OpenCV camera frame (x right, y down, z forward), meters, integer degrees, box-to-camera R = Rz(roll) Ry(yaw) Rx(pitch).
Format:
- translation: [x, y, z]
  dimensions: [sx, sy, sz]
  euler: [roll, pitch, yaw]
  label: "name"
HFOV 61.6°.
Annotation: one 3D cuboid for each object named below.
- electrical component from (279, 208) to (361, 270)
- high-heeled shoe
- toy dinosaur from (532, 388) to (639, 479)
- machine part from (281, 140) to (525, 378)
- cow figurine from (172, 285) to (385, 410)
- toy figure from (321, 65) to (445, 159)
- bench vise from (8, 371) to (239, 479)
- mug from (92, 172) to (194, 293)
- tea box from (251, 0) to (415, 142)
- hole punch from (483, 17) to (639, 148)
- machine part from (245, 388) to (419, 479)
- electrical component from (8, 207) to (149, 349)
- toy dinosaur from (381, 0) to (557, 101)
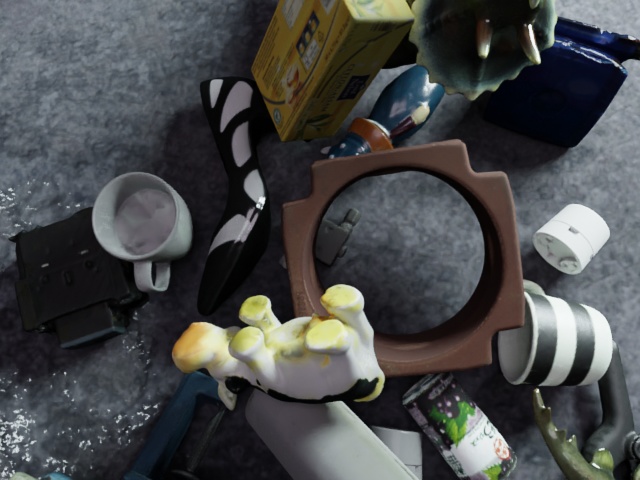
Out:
- translation: [-0.001, -0.002, 0.565]
  dimensions: [0.063, 0.021, 0.094]
  euler: [31, 80, 10]
  label: "electrical component"
- translation: [-0.109, -0.058, 0.557]
  dimensions: [0.145, 0.086, 0.248]
  euler: [24, 74, 10]
  label: "high-heeled shoe"
- translation: [0.372, 0.271, 0.431]
  dimensions: [0.471, 0.105, 0.198]
  euler: [23, 72, -3]
  label: "toy dinosaur"
- translation: [0.074, 0.018, 0.497]
  dimensions: [0.201, 0.087, 0.201]
  euler: [-8, 96, 8]
  label: "machine part"
- translation: [-0.035, 0.099, 0.445]
  dimensions: [0.167, 0.098, 0.068]
  euler: [-10, 33, 23]
  label: "cow figurine"
- translation: [0.068, -0.118, 0.567]
  dimensions: [0.154, 0.064, 0.057]
  euler: [-46, 105, -5]
  label: "toy figure"
- translation: [-0.149, 0.214, 0.483]
  dimensions: [0.224, 0.128, 0.240]
  euler: [17, 58, 17]
  label: "bench vise"
- translation: [-0.161, -0.002, 0.533]
  dimensions: [0.081, 0.107, 0.109]
  euler: [-12, 81, 3]
  label: "mug"
- translation: [0.003, -0.179, 0.502]
  dimensions: [0.068, 0.169, 0.098]
  euler: [-14, 73, -29]
  label: "tea box"
- translation: [0.235, -0.159, 0.542]
  dimensions: [0.142, 0.115, 0.092]
  euler: [24, 88, 10]
  label: "hole punch"
- translation: [0.011, 0.184, 0.459]
  dimensions: [0.079, 0.079, 0.243]
  euler: [-48, 51, -7]
  label: "machine part"
- translation: [-0.246, 0.041, 0.555]
  dimensions: [0.115, 0.058, 0.134]
  euler: [-21, 76, 1]
  label: "electrical component"
- translation: [0.070, -0.238, 0.536]
  dimensions: [0.405, 0.131, 0.192]
  euler: [14, 98, 49]
  label: "toy dinosaur"
